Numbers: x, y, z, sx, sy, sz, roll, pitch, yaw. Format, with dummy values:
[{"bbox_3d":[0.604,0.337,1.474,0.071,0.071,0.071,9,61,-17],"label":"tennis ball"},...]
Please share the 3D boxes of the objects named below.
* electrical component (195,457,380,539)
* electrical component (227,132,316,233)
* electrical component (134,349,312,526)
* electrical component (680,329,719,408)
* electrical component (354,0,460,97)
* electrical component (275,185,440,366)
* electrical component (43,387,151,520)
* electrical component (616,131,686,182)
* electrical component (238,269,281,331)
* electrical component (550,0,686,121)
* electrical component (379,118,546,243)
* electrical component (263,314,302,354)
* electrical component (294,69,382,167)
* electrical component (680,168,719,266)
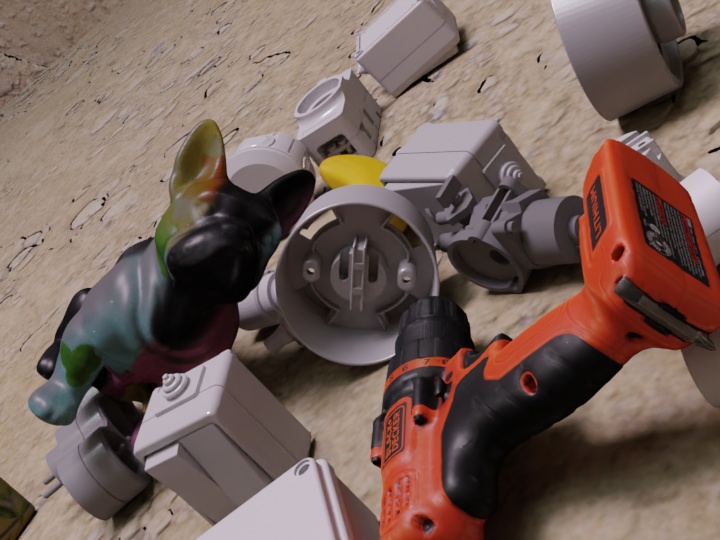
[{"bbox_3d":[-0.039,0.160,0.501,0.109,0.056,0.108,-38,26,7],"label":"electrical component"},{"bbox_3d":[-0.076,-0.072,0.892,0.080,0.080,0.051,-29,23,23],"label":"electrical component"},{"bbox_3d":[-0.081,0.097,0.612,0.062,0.096,0.061,-29,28,24],"label":"electrical component"},{"bbox_3d":[0.178,0.013,0.455,0.077,0.043,0.079,-26,29,29],"label":"electrical component"},{"bbox_3d":[0.039,-0.202,0.970,0.096,0.061,0.061,-39,25,22],"label":"electrical component"},{"bbox_3d":[0.000,0.000,0.659,0.099,0.099,0.064,-30,21,21],"label":"electrical component"},{"bbox_3d":[-0.197,0.132,0.763,0.074,0.052,0.138,-40,26,1],"label":"electrical component"},{"bbox_3d":[0.153,-0.046,0.579,0.040,0.046,0.040,-32,27,18],"label":"electrical component"},{"bbox_3d":[-0.062,0.019,0.773,0.078,0.040,0.040,-16,35,40],"label":"electrical component"},{"bbox_3d":[0.166,-0.153,0.666,0.060,0.108,0.108,-19,33,27],"label":"electrical component"},{"bbox_3d":[0.067,-0.054,0.689,0.061,0.061,0.096,-51,27,-19],"label":"electrical component"},{"bbox_3d":[-0.039,0.033,0.727,0.061,0.035,0.035,-41,26,4],"label":"electrical component"},{"bbox_3d":[-0.020,-0.130,0.934,0.050,0.055,0.089,-29,28,24],"label":"electrical component"},{"bbox_3d":[0.147,-0.008,0.530,0.081,0.043,0.043,-37,26,7],"label":"electrical component"}]
